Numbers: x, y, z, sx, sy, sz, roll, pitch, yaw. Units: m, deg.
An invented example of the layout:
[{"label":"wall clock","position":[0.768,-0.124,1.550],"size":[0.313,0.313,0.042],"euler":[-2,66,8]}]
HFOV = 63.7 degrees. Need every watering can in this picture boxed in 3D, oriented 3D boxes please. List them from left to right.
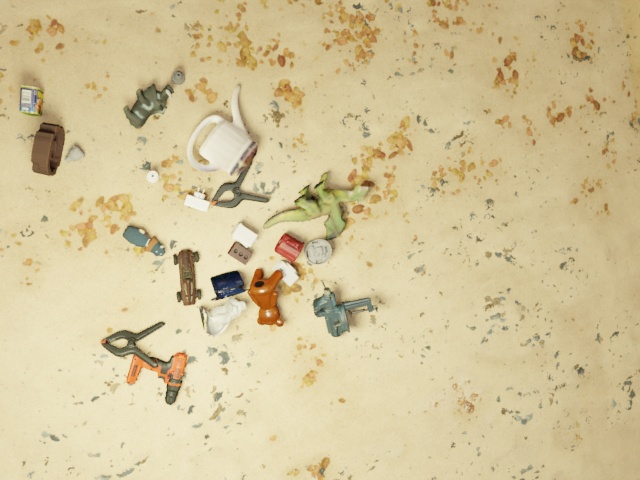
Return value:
[{"label":"watering can","position":[-0.317,-0.372,1.836],"size":[0.223,0.103,0.351],"euler":[35,75,-8]}]

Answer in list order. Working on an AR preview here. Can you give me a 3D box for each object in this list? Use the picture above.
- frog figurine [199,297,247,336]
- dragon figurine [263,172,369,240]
[{"label":"frog figurine","position":[-0.339,0.271,1.833],"size":[0.160,0.136,0.124],"euler":[-7,80,-22]},{"label":"dragon figurine","position":[0.006,-0.098,1.956],"size":[0.411,0.123,0.240],"euler":[-38,111,-4]}]
